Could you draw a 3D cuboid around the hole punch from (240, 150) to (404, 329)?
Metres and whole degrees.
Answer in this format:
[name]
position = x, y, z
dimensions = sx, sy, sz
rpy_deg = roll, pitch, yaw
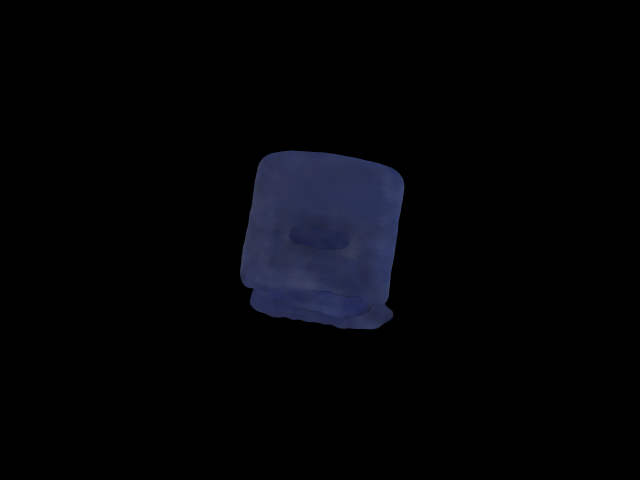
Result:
[hole punch]
position = 0.004, 0.001, 0.400
dimensions = 0.108, 0.091, 0.101
rpy_deg = 7, 58, 5
